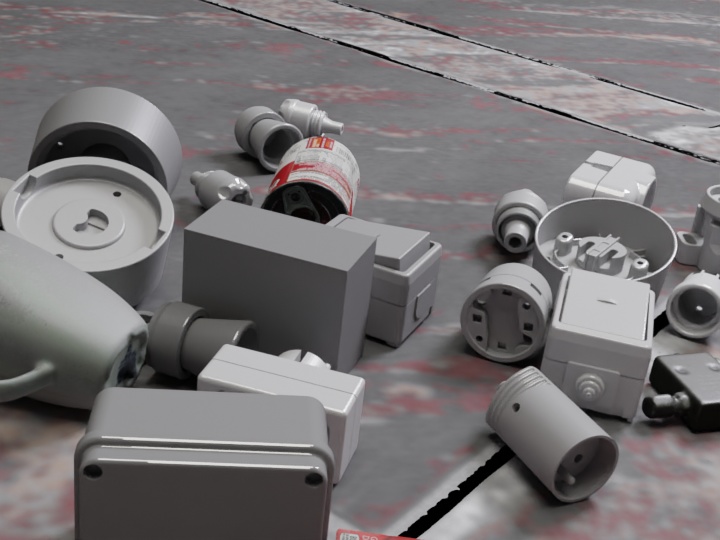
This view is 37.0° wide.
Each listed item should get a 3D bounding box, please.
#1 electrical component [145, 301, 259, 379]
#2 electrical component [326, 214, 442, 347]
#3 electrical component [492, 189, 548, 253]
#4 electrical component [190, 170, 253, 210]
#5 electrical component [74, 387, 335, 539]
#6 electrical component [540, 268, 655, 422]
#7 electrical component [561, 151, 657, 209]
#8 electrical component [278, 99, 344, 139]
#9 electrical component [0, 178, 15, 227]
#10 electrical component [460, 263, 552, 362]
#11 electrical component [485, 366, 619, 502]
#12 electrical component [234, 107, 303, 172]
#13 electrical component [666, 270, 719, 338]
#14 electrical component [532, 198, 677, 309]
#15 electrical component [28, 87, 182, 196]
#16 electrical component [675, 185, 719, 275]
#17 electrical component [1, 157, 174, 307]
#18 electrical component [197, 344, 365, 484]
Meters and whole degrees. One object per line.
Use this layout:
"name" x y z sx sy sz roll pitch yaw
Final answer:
"electrical component" -0.094 0.045 0.636 0.055 0.045 0.045 14 28 15
"electrical component" 0.000 0.000 0.727 0.096 0.061 0.062 18 29 21
"electrical component" 0.125 -0.034 0.842 0.043 0.043 0.062 11 29 9
"electrical component" -0.114 -0.063 0.854 0.035 0.035 0.061 -17 33 -38
"electrical component" -0.071 0.102 0.494 0.113 0.078 0.057 3 24 -6
"electrical component" 0.148 0.046 0.672 0.062 0.061 0.096 12 28 11
"electrical component" 0.209 -0.058 0.895 0.059 0.053 0.095 18 29 22
"electrical component" -0.046 -0.140 1.017 0.061 0.035 0.035 15 28 11
"electrical component" -0.270 -0.052 0.791 0.065 0.044 0.044 19 29 12
"electrical component" 0.098 0.026 0.708 0.055 0.055 0.047 14 24 14
"electrical component" 0.102 0.087 0.601 0.043 0.043 0.081 -7 30 -25
"electrical component" -0.082 -0.117 0.953 0.045 0.045 0.055 -10 31 -30
"electrical component" 0.242 0.023 0.764 0.040 0.040 0.046 18 23 21
"electrical component" 0.173 -0.006 0.774 0.099 0.064 0.099 5 27 -3
"electrical component" -0.186 -0.070 0.776 0.108 0.108 0.060 5 33 -4
"electrical component" 0.298 -0.032 0.862 0.078 0.057 0.058 5 27 -3
"electrical component" -0.179 -0.017 0.711 0.108 0.060 0.108 7 45 -7
"electrical component" -0.038 0.069 0.599 0.083 0.047 0.075 13 28 12
